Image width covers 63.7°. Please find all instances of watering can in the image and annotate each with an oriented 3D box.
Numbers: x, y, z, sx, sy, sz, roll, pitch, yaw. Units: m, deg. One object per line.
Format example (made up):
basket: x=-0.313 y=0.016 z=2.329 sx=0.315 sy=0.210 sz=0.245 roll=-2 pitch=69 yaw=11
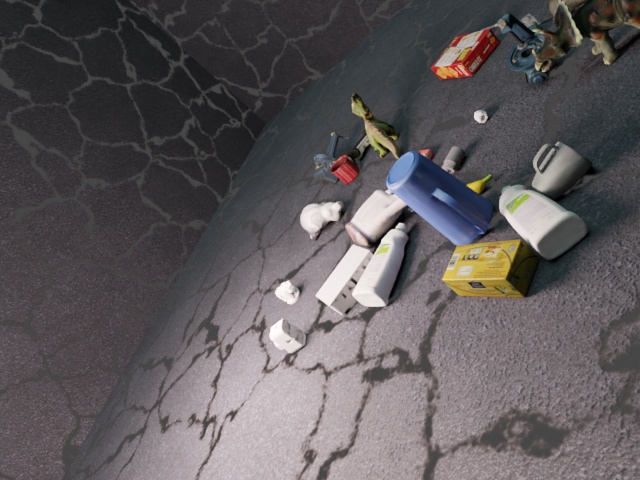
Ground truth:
watering can: x=0.179 y=-0.075 z=1.497 sx=0.224 sy=0.103 sz=0.349 roll=-49 pitch=8 yaw=1

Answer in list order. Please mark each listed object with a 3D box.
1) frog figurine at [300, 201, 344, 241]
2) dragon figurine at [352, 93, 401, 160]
frog figurine: x=0.006 y=-0.094 z=1.871 sx=0.156 sy=0.123 sz=0.140 roll=-46 pitch=0 yaw=41
dragon figurine: x=0.190 y=-0.440 z=1.927 sx=0.121 sy=0.240 sz=0.417 roll=-41 pitch=21 yaw=9
